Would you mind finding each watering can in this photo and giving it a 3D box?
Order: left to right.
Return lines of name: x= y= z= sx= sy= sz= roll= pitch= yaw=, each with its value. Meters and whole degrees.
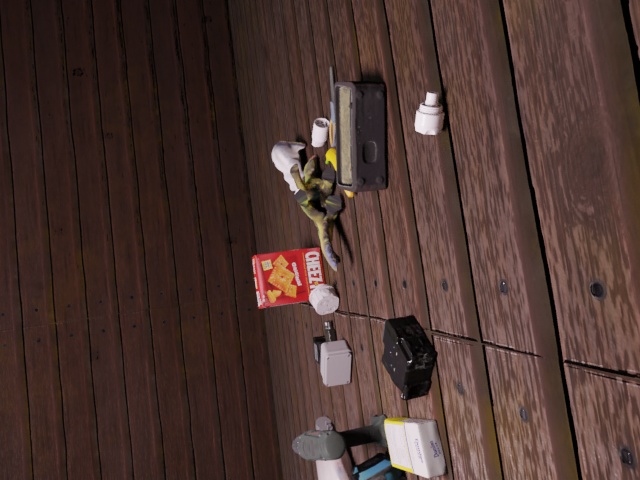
watering can: x=0.055 y=0.673 z=1.468 sx=0.339 sy=0.104 sz=0.229 roll=100 pitch=160 yaw=-49

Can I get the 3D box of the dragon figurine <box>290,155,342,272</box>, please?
dragon figurine: x=0.004 y=-0.073 z=1.449 sx=0.239 sy=0.122 sz=0.417 roll=73 pitch=-174 yaw=-67

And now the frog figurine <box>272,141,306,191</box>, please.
frog figurine: x=-0.102 y=-0.244 z=1.697 sx=0.138 sy=0.123 sz=0.159 roll=14 pitch=99 yaw=54
